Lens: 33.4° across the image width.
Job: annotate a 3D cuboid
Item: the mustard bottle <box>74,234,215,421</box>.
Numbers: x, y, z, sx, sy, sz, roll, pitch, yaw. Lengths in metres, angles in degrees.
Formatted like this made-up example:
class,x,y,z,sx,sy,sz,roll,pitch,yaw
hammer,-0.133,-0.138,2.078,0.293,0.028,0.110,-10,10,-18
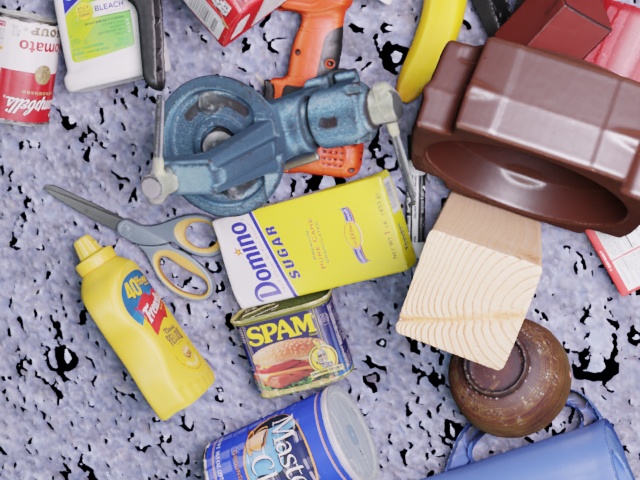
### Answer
class,x,y,z,sx,sy,sz,roll,pitch,yaw
mustard bottle,-0.180,0.078,1.043,0.058,0.096,0.191,-33,93,17

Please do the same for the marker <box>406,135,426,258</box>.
class,x,y,z,sx,sy,sz,roll,pitch,yaw
marker,0.090,-0.044,0.999,0.020,0.020,0.121,2,102,12

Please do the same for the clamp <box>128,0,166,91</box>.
class,x,y,z,sx,sy,sz,roll,pitch,yaw
clamp,-0.148,-0.222,0.948,0.120,0.039,0.171,-42,86,4

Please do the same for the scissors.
class,x,y,z,sx,sy,sz,roll,pitch,yaw
scissors,-0.174,-0.021,1.063,0.202,0.016,0.096,41,105,2

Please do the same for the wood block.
class,x,y,z,sx,sy,sz,roll,pitch,yaw
wood block,0.132,0.026,0.907,0.091,0.206,0.090,20,105,7

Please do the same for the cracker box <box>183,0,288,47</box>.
class,x,y,z,sx,sy,sz,roll,pitch,yaw
cracker box,-0.051,-0.291,0.894,0.213,0.072,0.164,-41,91,-22

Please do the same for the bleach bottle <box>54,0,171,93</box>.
class,x,y,z,sx,sy,sz,roll,pitch,yaw
bleach bottle,-0.215,-0.271,0.998,0.103,0.068,0.251,-11,97,12

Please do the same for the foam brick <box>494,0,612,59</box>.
class,x,y,z,sx,sy,sz,roll,pitch,yaw
foam brick,0.191,-0.171,0.880,0.051,0.053,0.078,22,133,-25

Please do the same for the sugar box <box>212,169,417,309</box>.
class,x,y,z,sx,sy,sz,roll,pitch,yaw
sugar box,-0.007,0.001,1.007,0.176,0.048,0.093,-15,96,19

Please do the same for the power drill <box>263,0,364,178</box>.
class,x,y,z,sx,sy,sz,roll,pitch,yaw
power drill,-0.044,-0.155,0.987,0.184,0.057,0.188,7,106,7

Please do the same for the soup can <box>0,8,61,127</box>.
class,x,y,z,sx,sy,sz,roll,pitch,yaw
soup can,-0.289,-0.167,1.031,0.068,0.068,0.102,14,104,9

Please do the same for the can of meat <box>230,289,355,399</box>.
class,x,y,z,sx,sy,sz,roll,pitch,yaw
can of meat,-0.025,0.099,1.035,0.102,0.057,0.084,-15,100,15

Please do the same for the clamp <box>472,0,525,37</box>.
class,x,y,z,sx,sy,sz,roll,pitch,yaw
clamp,0.168,-0.259,0.896,0.165,0.036,0.210,14,119,48

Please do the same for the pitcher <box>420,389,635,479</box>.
class,x,y,z,sx,sy,sz,roll,pitch,yaw
pitcher,0.173,0.250,0.995,0.243,0.149,0.145,-19,112,18

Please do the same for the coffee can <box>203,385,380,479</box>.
class,x,y,z,sx,sy,sz,roll,pitch,yaw
coffee can,-0.027,0.215,1.034,0.140,0.102,0.103,-27,95,16

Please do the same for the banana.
class,x,y,z,sx,sy,sz,roll,pitch,yaw
banana,0.097,-0.216,0.936,0.069,0.037,0.198,-6,122,0

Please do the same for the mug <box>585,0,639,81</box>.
class,x,y,z,sx,sy,sz,roll,pitch,yaw
mug,0.265,-0.149,0.902,0.117,0.093,0.081,24,100,16

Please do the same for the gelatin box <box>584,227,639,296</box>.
class,x,y,z,sx,sy,sz,roll,pitch,yaw
gelatin box,0.293,-0.002,0.958,0.089,0.030,0.073,-30,93,17
